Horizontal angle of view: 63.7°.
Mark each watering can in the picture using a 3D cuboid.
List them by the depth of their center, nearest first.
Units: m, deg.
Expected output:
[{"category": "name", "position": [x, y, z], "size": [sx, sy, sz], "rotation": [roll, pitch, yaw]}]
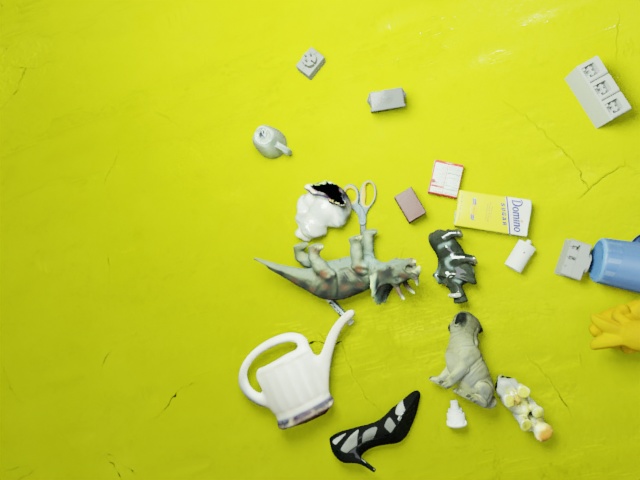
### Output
[{"category": "watering can", "position": [-0.034, 0.330, 1.288], "size": [0.347, 0.104, 0.225], "rotation": [-26, 84, 6]}]

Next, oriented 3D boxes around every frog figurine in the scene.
[{"category": "frog figurine", "position": [0.004, -0.067, 1.328], "size": [0.137, 0.125, 0.156], "rotation": [18, 126, 0]}]
